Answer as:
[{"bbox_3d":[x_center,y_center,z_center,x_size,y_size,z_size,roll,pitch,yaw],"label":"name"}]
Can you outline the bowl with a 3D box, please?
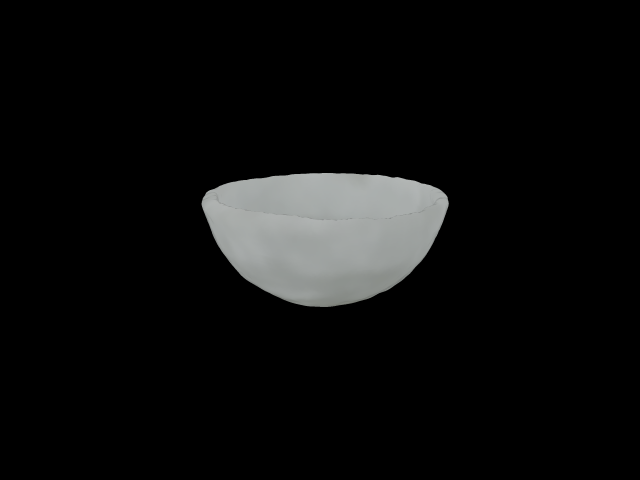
[{"bbox_3d":[0.004,0.001,0.400,0.167,0.075,0.167,0,16,0],"label":"bowl"}]
